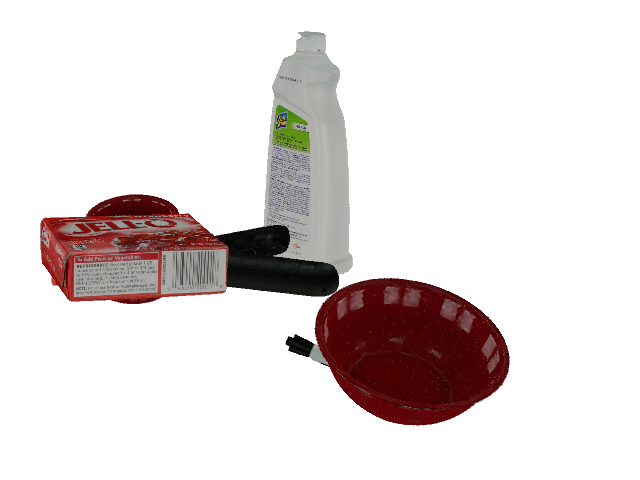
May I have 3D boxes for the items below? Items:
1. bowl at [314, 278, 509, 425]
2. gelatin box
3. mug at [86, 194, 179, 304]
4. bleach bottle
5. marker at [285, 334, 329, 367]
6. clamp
[{"bbox_3d":[0.071,0.101,0.882,0.162,0.055,0.162,7,34,-5],"label":"bowl"},{"bbox_3d":[-0.104,0.007,0.587,0.089,0.030,0.073,-2,16,-24],"label":"gelatin box"},{"bbox_3d":[-0.190,0.017,1.073,0.093,0.081,0.117,6,32,8],"label":"mug"},{"bbox_3d":[-0.010,-0.093,1.137,0.103,0.251,0.067,17,21,37],"label":"bleach bottle"},{"bbox_3d":[0.021,0.126,1.104,0.121,0.020,0.020,22,3,6],"label":"marker"},{"bbox_3d":[-0.096,0.018,0.814,0.209,0.036,0.165,-3,12,-22],"label":"clamp"}]
